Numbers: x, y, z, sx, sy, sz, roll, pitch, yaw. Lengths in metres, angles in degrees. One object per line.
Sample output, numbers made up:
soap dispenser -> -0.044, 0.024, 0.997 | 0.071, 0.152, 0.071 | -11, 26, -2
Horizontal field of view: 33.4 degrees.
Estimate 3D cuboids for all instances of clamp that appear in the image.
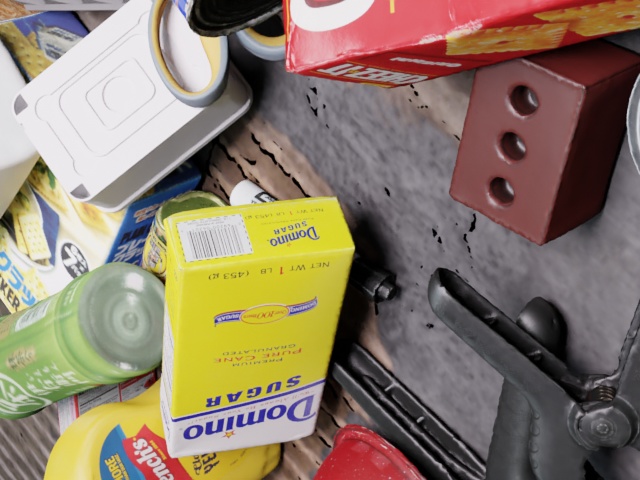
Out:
clamp -> 0.135, 0.069, 0.480 | 0.120, 0.039, 0.171 | -21, 107, 30
clamp -> 0.096, 0.130, 0.564 | 0.165, 0.036, 0.210 | -30, 86, 51

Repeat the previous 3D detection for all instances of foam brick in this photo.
foam brick -> 0.096, -0.047, 0.457 | 0.053, 0.051, 0.078 | 32, 131, 32

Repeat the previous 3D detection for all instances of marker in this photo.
marker -> -0.004, 0.001, 0.613 | 0.121, 0.020, 0.020 | 33, 132, 30

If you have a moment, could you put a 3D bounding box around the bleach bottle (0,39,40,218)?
bleach bottle -> -0.262, -0.039, 0.726 | 0.102, 0.067, 0.251 | 59, 142, 5

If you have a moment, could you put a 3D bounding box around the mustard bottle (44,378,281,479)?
mustard bottle -> -0.113, 0.144, 0.672 | 0.058, 0.191, 0.096 | -4, 108, 47

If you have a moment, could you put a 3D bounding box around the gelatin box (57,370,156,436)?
gelatin box -> -0.159, 0.124, 0.801 | 0.030, 0.073, 0.089 | 26, 128, 36

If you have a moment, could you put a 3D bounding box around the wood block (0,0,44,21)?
wood block -> -0.272, -0.125, 0.770 | 0.090, 0.090, 0.206 | 54, 140, 11

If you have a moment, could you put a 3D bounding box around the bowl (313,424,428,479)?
bowl -> 0.035, 0.189, 0.612 | 0.162, 0.055, 0.162 | 46, 153, 32

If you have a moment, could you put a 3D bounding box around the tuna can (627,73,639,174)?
tuna can -> 0.161, -0.044, 0.403 | 0.086, 0.033, 0.086 | 24, 126, 36

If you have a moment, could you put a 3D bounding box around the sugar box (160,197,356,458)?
sugar box -> -0.040, 0.055, 0.596 | 0.176, 0.093, 0.048 | 98, 160, -45

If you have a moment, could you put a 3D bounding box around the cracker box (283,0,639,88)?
cracker box -> 0.074, -0.152, 0.370 | 0.214, 0.071, 0.164 | -5, 86, 47

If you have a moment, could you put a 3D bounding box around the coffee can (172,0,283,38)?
coffee can -> -0.058, -0.183, 0.504 | 0.140, 0.102, 0.103 | 55, 139, 8

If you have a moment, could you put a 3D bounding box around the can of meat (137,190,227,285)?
can of meat -> -0.071, 0.032, 0.672 | 0.102, 0.057, 0.084 | 46, 135, 19

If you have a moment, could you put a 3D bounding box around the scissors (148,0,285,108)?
scissors -> -0.057, -0.170, 0.567 | 0.096, 0.016, 0.202 | -6, 81, 6
